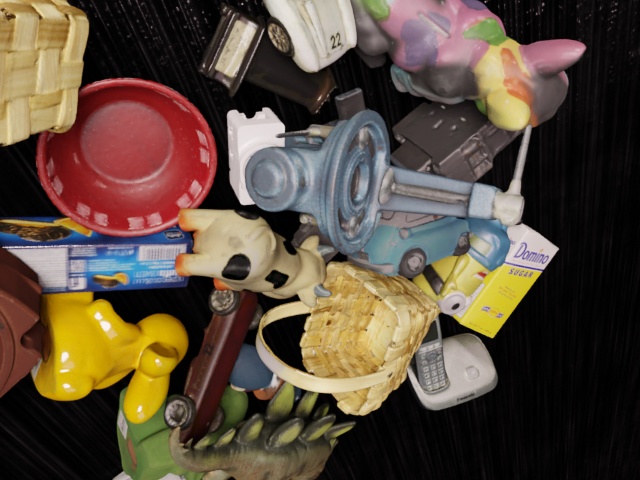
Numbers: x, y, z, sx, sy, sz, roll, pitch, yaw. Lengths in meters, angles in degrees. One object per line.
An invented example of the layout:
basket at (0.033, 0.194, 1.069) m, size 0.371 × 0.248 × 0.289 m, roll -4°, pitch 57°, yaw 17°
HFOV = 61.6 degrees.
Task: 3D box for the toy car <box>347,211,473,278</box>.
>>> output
toy car at (0.115, -0.020, 0.680) m, size 0.162 × 0.109 × 0.102 m, roll -17°, pitch 110°, yaw -25°

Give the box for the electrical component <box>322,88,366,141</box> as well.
electrical component at (0.035, -0.117, 0.610) m, size 0.075 × 0.048 × 0.119 m, roll -26°, pitch 128°, yaw -7°

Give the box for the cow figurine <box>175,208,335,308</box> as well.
cow figurine at (-0.059, 0.022, 0.592) m, size 0.127 × 0.085 × 0.194 m, roll 0°, pitch 164°, yaw 16°

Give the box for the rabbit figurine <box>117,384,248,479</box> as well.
rabbit figurine at (-0.175, 0.263, 0.730) m, size 0.170 × 0.121 × 0.159 m, roll -11°, pitch 130°, yaw -36°

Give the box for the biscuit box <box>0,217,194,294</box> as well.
biscuit box at (-0.239, 0.014, 0.564) m, size 0.203 × 0.063 × 0.059 m, roll -1°, pitch 121°, yaw -24°

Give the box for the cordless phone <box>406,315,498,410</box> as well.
cordless phone at (0.204, 0.168, 0.867) m, size 0.147 × 0.089 × 0.184 m, roll -14°, pitch 107°, yaw -15°

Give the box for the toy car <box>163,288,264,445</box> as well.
toy car at (-0.130, 0.146, 0.654) m, size 0.089 × 0.053 × 0.202 m, roll 52°, pitch 56°, yaw -66°

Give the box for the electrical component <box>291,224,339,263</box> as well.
electrical component at (-0.001, -0.002, 0.687) m, size 0.094 × 0.021 × 0.063 m, roll -43°, pitch 128°, yaw 7°

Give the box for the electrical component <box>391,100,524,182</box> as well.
electrical component at (0.149, -0.115, 0.621) m, size 0.134 × 0.115 × 0.058 m, roll -40°, pitch 127°, yaw 2°

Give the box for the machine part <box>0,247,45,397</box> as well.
machine part at (-0.358, 0.078, 0.445) m, size 0.201 × 0.087 × 0.201 m, roll -41°, pitch 129°, yaw -1°

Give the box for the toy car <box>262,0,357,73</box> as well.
toy car at (-0.029, -0.248, 0.469) m, size 0.073 × 0.056 × 0.201 m, roll -39°, pitch 124°, yaw -20°

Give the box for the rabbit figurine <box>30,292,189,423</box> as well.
rabbit figurine at (-0.219, 0.117, 0.604) m, size 0.173 × 0.163 × 0.121 m, roll 8°, pitch 107°, yaw -48°

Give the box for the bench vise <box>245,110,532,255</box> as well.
bench vise at (0.057, -0.047, 0.479) m, size 0.223 × 0.241 × 0.128 m, roll 7°, pitch 94°, yaw -64°

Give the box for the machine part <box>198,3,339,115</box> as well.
machine part at (-0.048, -0.174, 0.543) m, size 0.139 × 0.039 × 0.084 m, roll 16°, pitch 105°, yaw -29°

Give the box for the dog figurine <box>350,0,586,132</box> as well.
dog figurine at (0.129, -0.182, 0.503) m, size 0.191 × 0.219 × 0.108 m, roll 30°, pitch 103°, yaw -37°

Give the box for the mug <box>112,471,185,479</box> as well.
mug at (-0.256, 0.363, 0.785) m, size 0.107 × 0.081 × 0.109 m, roll -40°, pitch 124°, yaw -10°

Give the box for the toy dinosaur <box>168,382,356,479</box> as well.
toy dinosaur at (-0.067, 0.282, 0.723) m, size 0.198 × 0.105 × 0.471 m, roll -54°, pitch 153°, yaw 6°

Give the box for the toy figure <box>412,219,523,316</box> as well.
toy figure at (0.207, 0.027, 0.765) m, size 0.082 × 0.089 × 0.180 m, roll 30°, pitch 97°, yaw -31°

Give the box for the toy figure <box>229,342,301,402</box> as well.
toy figure at (-0.080, 0.190, 0.757) m, size 0.064 × 0.058 × 0.154 m, roll -34°, pitch 135°, yaw 12°
